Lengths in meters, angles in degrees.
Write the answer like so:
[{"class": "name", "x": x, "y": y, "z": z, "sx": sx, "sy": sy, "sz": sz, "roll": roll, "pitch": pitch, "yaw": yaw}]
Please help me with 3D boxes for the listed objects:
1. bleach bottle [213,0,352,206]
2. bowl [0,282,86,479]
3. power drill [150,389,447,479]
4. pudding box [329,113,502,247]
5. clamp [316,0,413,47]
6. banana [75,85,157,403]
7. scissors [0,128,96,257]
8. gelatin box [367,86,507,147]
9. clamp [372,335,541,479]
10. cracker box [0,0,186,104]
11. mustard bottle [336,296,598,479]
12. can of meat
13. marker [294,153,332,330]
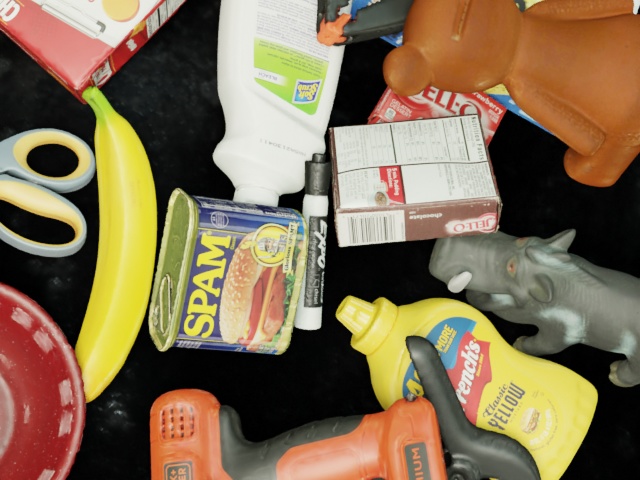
[{"class": "bleach bottle", "x": -0.034, "y": -0.135, "z": 0.764, "sx": 0.102, "sy": 0.068, "sz": 0.251, "roll": 14, "pitch": 73, "yaw": -15}, {"class": "bowl", "x": -0.222, "y": 0.102, "z": 0.625, "sx": 0.162, "sy": 0.055, "sz": 0.162, "roll": 6, "pitch": 73, "yaw": -20}, {"class": "power drill", "x": -0.013, "y": 0.172, "z": 0.643, "sx": 0.187, "sy": 0.057, "sz": 0.184, "roll": -8, "pitch": 69, "yaw": 5}, {"class": "pudding box", "x": 0.064, "y": -0.043, "z": 0.749, "sx": 0.113, "sy": 0.039, "sz": 0.090, "roll": -4, "pitch": 46, "yaw": 1}, {"class": "clamp", "x": 0.059, "y": -0.224, "z": 0.765, "sx": 0.164, "sy": 0.036, "sz": 0.209, "roll": 46, "pitch": 70, "yaw": -3}, {"class": "banana", "x": -0.134, "y": 0.005, "z": 0.688, "sx": 0.069, "sy": 0.037, "sz": 0.198, "roll": 10, "pitch": 76, "yaw": -53}, {"class": "scissors", "x": -0.233, "y": -0.061, "z": 0.690, "sx": 0.201, "sy": 0.016, "sz": 0.096, "roll": 31, "pitch": 61, "yaw": -6}, {"class": "gelatin box", "x": 0.089, "y": -0.094, "z": 0.817, "sx": 0.089, "sy": 0.030, "sz": 0.073, "roll": 34, "pitch": 66, "yaw": -10}, {"class": "clamp", "x": 0.079, "y": 0.155, "z": 0.713, "sx": 0.171, "sy": 0.120, "sz": 0.039, "roll": 45, "pitch": 22, "yaw": -9}, {"class": "cracker box", "x": -0.145, "y": -0.223, "z": 0.708, "sx": 0.164, "sy": 0.072, "sz": 0.213, "roll": 42, "pitch": 83, "yaw": -2}, {"class": "mustard bottle", "x": 0.094, "y": 0.096, "z": 0.748, "sx": 0.191, "sy": 0.058, "sz": 0.096, "roll": 33, "pitch": 84, "yaw": -9}, {"class": "can of meat", "x": -0.059, "y": 0.023, "z": 0.696, "sx": 0.083, "sy": 0.057, "sz": 0.102, "roll": 7, "pitch": 103, "yaw": -23}, {"class": "marker", "x": -0.005, "y": 0.001, "z": 0.733, "sx": 0.020, "sy": 0.020, "sz": 0.121, "roll": 1, "pitch": 99, "yaw": -21}]
